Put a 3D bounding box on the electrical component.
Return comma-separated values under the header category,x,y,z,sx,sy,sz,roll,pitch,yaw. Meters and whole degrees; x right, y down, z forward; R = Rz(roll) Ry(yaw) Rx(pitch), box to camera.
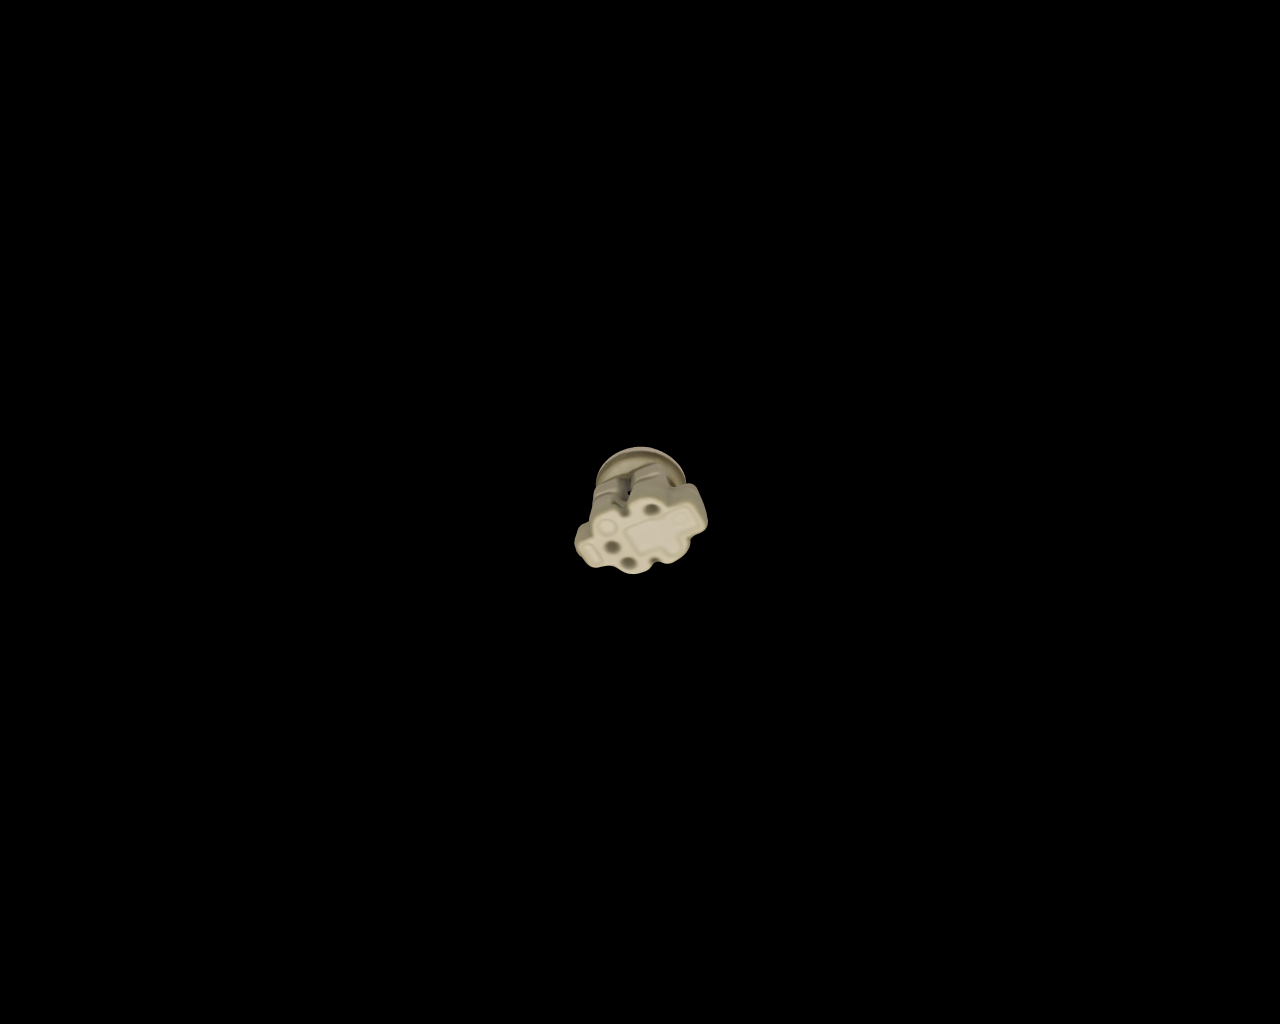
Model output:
category,x,y,z,sx,sy,sz,roll,pitch,yaw
electrical component,0.001,-0.003,0.650,0.078,0.058,0.057,-21,34,15
